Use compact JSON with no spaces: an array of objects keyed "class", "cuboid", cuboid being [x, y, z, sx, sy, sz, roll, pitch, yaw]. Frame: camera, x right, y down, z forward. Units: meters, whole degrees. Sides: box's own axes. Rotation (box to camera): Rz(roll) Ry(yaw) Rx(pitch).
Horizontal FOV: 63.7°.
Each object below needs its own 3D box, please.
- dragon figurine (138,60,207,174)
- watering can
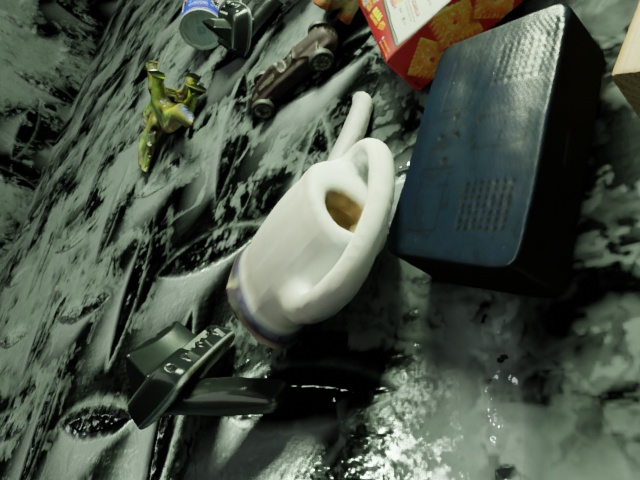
[{"class":"dragon figurine","cuboid":[-0.354,-0.257,1.165,0.238,0.122,0.419,-63,30,26]},{"class":"watering can","cuboid":[0.002,-0.028,0.561,0.221,0.103,0.356,-47,20,29]}]
